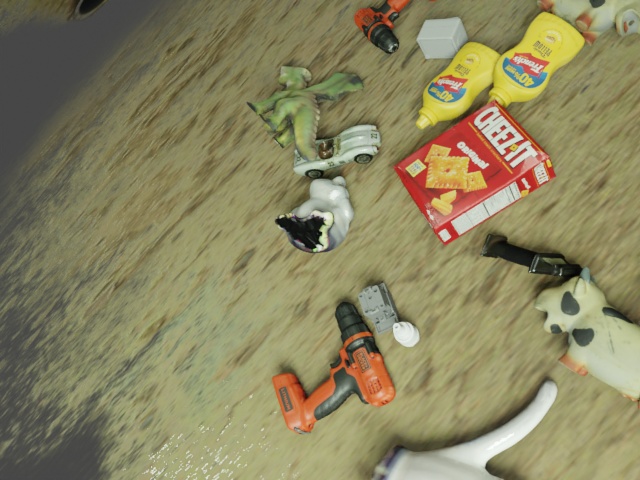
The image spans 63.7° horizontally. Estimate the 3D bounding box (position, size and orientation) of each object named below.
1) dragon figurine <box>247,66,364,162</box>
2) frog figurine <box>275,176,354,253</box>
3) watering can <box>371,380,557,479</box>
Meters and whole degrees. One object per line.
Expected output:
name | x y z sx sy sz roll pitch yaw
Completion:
dragon figurine | -0.015 -0.302 1.131 0.244 0.120 0.417 -36 41 -7
frog figurine | 0.003 -0.051 1.007 0.136 0.121 0.162 -23 18 31
watering can | 0.177 0.326 0.661 0.224 0.102 0.354 4 53 35
